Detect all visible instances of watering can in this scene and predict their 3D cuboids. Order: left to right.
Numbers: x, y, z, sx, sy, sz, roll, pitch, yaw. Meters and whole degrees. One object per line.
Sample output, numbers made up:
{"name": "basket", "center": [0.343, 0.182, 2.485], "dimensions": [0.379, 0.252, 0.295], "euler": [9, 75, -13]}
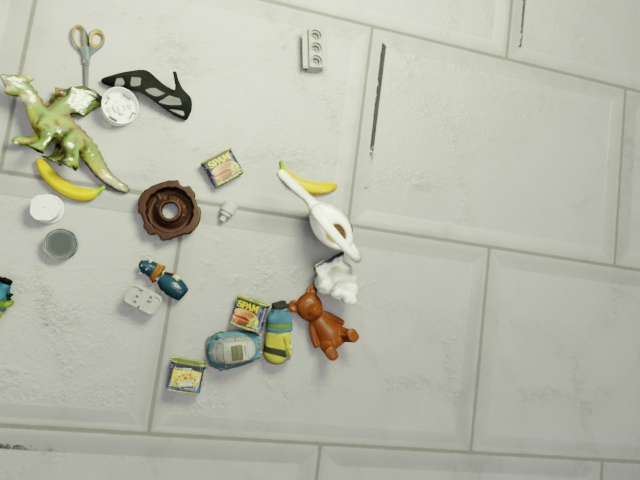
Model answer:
{"name": "watering can", "center": [0.005, -0.075, 1.500], "dimensions": [0.104, 0.347, 0.226], "euler": [-40, 5, 6]}

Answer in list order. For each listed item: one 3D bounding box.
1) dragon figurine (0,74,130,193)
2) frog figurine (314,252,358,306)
{"name": "dragon figurine", "center": [-0.679, -0.317, 1.424], "dimensions": [0.407, 0.246, 0.122], "euler": [28, -16, -27]}
{"name": "frog figurine", "center": [0.059, 0.133, 1.526], "dimensions": [0.138, 0.162, 0.120], "euler": [-10, -32, -45]}
